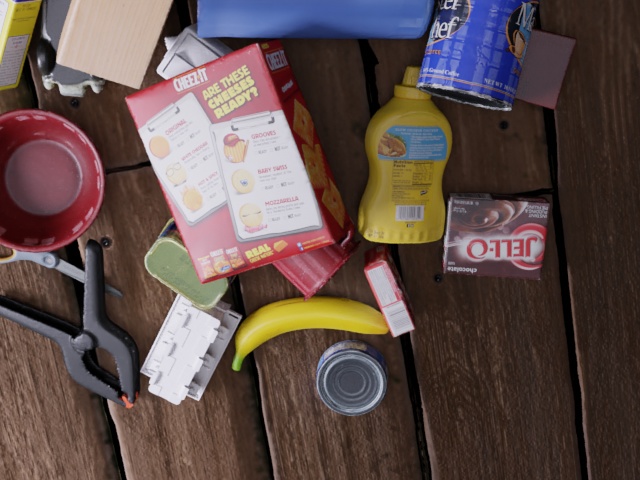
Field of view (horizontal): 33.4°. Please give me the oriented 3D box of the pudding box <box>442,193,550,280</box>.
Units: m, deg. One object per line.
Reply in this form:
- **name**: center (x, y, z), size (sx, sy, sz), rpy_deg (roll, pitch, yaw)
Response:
- **pudding box**: center (0.197, -0.006, 1.199), size (0.113, 0.039, 0.090), rpy_deg (4, 106, 3)

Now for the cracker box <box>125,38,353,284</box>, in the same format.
- **cracker box**: center (-0.082, -0.080, 1.106), size (0.164, 0.072, 0.214), rpy_deg (-18, 99, 23)

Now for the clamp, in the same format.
- **clamp**: center (-0.289, 0.115, 1.273), size (0.165, 0.036, 0.210), rpy_deg (-20, 108, 17)

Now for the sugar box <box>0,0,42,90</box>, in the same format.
- **sugar box**: center (-0.344, -0.258, 1.136), size (0.093, 0.048, 0.176), rpy_deg (39, 121, 18)

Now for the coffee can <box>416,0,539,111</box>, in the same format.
- **coffee can**: center (0.164, -0.213, 1.093), size (0.103, 0.103, 0.140), rpy_deg (14, 93, 1)

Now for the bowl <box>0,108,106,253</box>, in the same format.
- **bowl**: center (-0.320, -0.069, 1.210), size (0.162, 0.055, 0.162), rpy_deg (0, 97, -2)

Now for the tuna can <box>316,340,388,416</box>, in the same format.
- **tuna can**: center (0.038, 0.164, 1.263), size (0.086, 0.033, 0.086), rpy_deg (1, 106, 4)

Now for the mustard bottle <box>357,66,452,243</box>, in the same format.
- **mustard bottle**: center (0.096, -0.094, 1.171), size (0.096, 0.058, 0.192), rpy_deg (0, 106, -14)

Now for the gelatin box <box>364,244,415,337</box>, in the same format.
- **gelatin box**: center (0.080, 0.056, 1.209), size (0.030, 0.073, 0.089), rpy_deg (-22, 102, 9)

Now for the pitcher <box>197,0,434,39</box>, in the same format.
- **pitcher**: center (-0.007, -0.264, 1.082), size (0.242, 0.149, 0.145), rpy_deg (3, 145, -4)

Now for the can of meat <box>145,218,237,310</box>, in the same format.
- **can of meat**: center (-0.144, 0.026, 1.214), size (0.102, 0.084, 0.057), rpy_deg (35, 106, -5)

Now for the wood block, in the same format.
- **wood block**: center (-0.187, -0.267, 1.054), size (0.090, 0.090, 0.206), rpy_deg (16, 126, -17)

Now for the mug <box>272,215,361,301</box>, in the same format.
- **mug**: center (-0.008, 0.001, 1.188), size (0.081, 0.093, 0.117), rpy_deg (44, 133, -3)

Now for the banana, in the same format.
- **banana**: center (-0.018, 0.098, 1.250), size (0.198, 0.037, 0.069), rpy_deg (-14, 119, 10)

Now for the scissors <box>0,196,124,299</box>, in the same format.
- **scissors**: center (-0.322, 0.003, 1.258), size (0.202, 0.016, 0.096), rpy_deg (13, 107, 1)

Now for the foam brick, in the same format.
- **foam brick**: center (0.235, -0.185, 1.140), size (0.053, 0.051, 0.078), rpy_deg (16, 106, 1)
